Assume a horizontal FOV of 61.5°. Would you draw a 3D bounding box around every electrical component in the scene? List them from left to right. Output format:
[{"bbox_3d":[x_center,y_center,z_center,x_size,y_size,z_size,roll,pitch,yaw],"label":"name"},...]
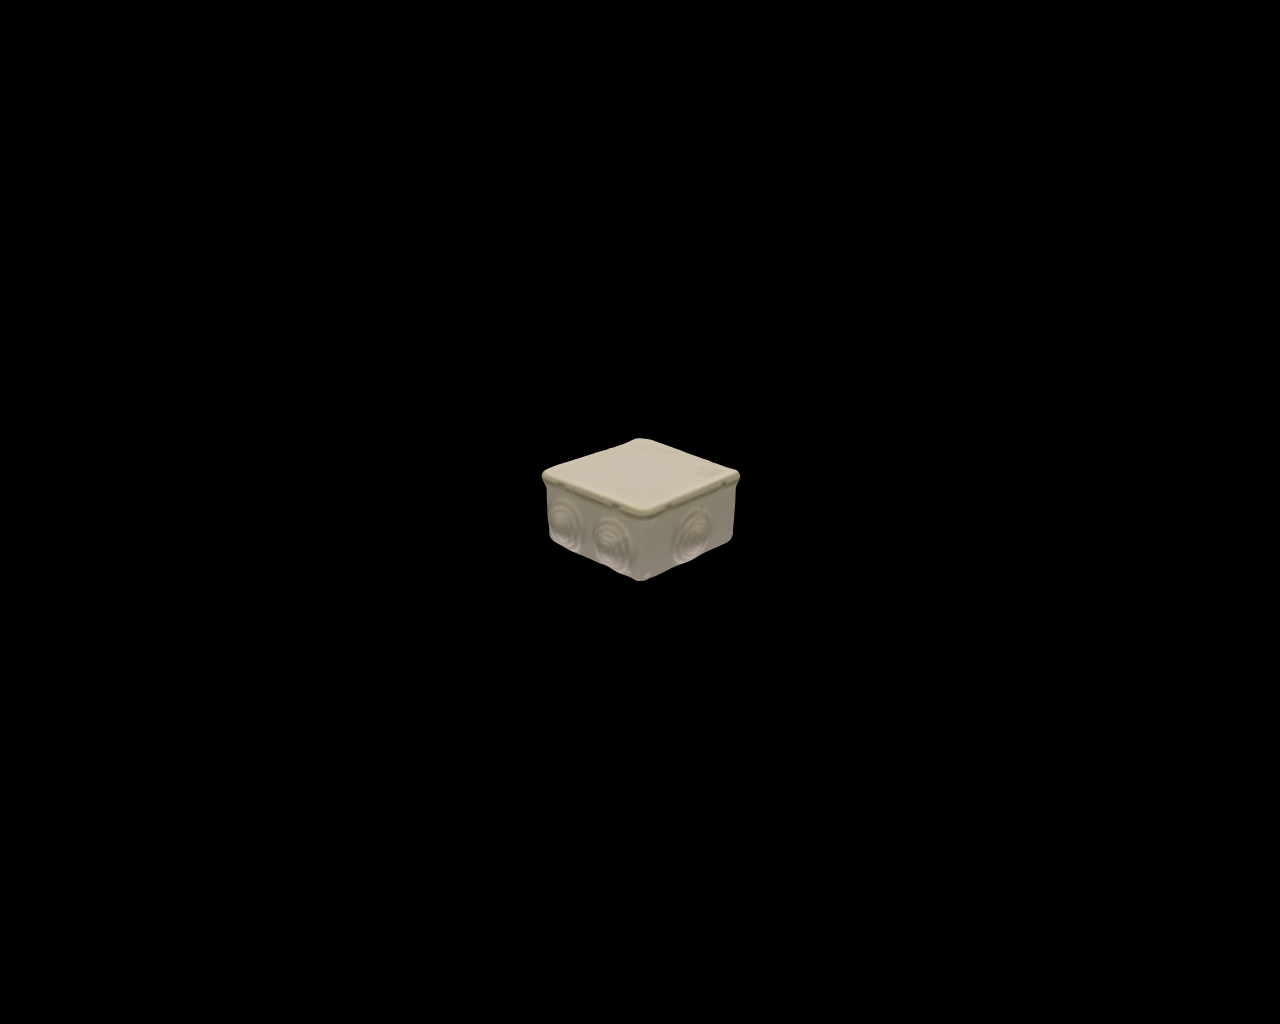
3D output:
[{"bbox_3d":[0.001,-0.003,0.650,0.100,0.048,0.100,-22,32,-40],"label":"electrical component"}]
